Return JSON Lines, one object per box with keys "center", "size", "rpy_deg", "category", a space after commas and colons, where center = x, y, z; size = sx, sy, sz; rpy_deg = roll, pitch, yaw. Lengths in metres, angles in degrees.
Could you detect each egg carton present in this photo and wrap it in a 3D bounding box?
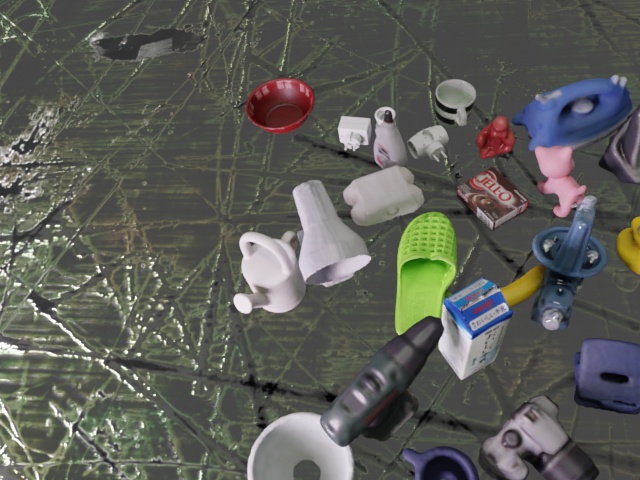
{"center": [0.128, -0.085, 1.154], "size": [0.150, 0.069, 0.107], "rpy_deg": [-20, 58, -3], "category": "egg carton"}

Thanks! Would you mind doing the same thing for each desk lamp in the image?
{"center": [0.009, 0.004, 1.033], "size": [0.118, 0.214, 0.203], "rpy_deg": [-20, 58, -3], "category": "desk lamp"}

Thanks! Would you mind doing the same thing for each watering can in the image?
{"center": [-0.091, 0.054, 1.030], "size": [0.100, 0.194, 0.173], "rpy_deg": [1, 59, 10], "category": "watering can"}

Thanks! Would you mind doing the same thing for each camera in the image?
{"center": [0.332, 0.323, 0.855], "size": [0.143, 0.101, 0.136], "rpy_deg": [-38, 61, -14], "category": "camera"}

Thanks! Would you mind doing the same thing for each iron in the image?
{"center": [0.534, -0.276, 1.163], "size": [0.258, 0.142, 0.118], "rpy_deg": [-18, 58, -2], "category": "iron"}

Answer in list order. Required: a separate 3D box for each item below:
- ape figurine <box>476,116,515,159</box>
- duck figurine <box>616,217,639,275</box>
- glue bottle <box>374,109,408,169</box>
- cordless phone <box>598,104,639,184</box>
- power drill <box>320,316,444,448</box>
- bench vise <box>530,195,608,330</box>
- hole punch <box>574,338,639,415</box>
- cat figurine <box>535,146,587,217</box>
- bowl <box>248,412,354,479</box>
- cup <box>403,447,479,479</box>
{"center": [0.366, -0.218, 1.184], "size": [0.077, 0.092, 0.076], "rpy_deg": [24, 66, 22], "category": "ape figurine"}
{"center": [0.581, 0.007, 1.017], "size": [0.077, 0.086, 0.104], "rpy_deg": [-16, 58, -1], "category": "duck figurine"}
{"center": [0.141, -0.202, 1.162], "size": [0.037, 0.173, 0.078], "rpy_deg": [-42, 61, -16], "category": "glue bottle"}
{"center": [0.615, -0.210, 1.085], "size": [0.094, 0.185, 0.148], "rpy_deg": [31, 68, 25], "category": "cordless phone"}
{"center": [0.102, 0.231, 0.883], "size": [0.230, 0.209, 0.075], "rpy_deg": [-41, 61, -15], "category": "power drill"}
{"center": [0.419, 0.042, 0.942], "size": [0.121, 0.220, 0.207], "rpy_deg": [0, 59, 10], "category": "bench vise"}
{"center": [0.464, 0.216, 0.905], "size": [0.108, 0.091, 0.101], "rpy_deg": [7, 60, 13], "category": "hole punch"}
{"center": [0.464, -0.126, 1.097], "size": [0.067, 0.118, 0.127], "rpy_deg": [-24, 58, -5], "category": "cat figurine"}
{"center": [-0.025, 0.363, 0.902], "size": [0.167, 0.075, 0.167], "rpy_deg": [-4, 58, 7], "category": "bowl"}
{"center": [0.176, 0.359, 0.861], "size": [0.117, 0.095, 0.092], "rpy_deg": [27, 67, 23], "category": "cup"}
